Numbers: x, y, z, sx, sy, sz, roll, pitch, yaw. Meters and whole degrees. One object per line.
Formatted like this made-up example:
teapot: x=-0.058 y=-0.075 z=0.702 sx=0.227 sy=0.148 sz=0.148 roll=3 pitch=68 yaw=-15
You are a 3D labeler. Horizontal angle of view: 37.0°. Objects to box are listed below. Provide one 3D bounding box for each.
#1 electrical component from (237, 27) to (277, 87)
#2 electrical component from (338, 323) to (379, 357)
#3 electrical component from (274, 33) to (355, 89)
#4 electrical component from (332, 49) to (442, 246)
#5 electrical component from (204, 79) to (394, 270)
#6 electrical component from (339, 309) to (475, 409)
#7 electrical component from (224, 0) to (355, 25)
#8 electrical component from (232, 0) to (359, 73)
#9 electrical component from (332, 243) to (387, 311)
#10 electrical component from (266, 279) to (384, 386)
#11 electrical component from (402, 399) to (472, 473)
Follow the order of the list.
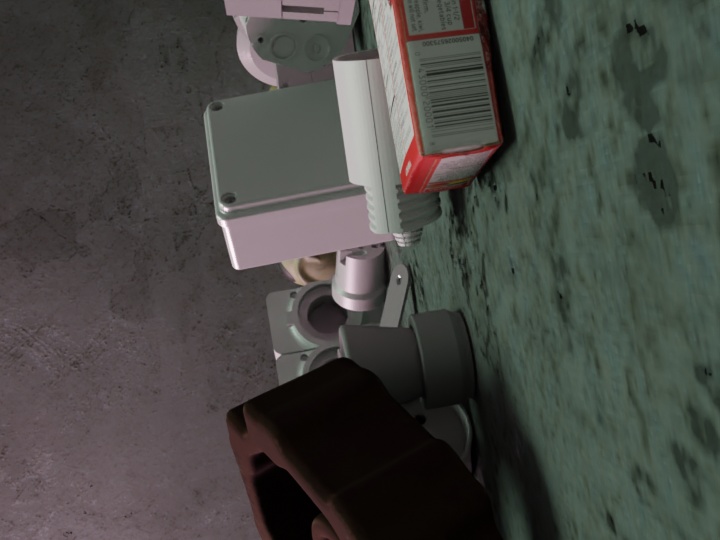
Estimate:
electrical component: x=-0.058 y=-0.190 z=0.854 sx=0.080 sy=0.080 sz=0.051 roll=85 pitch=179 yaw=-45
electrical component: x=0.013 y=0.088 z=0.752 sx=0.077 sy=0.044 sz=0.079 roll=90 pitch=169 yaw=-64
electrical component: x=-0.035 y=-0.161 z=0.768 sx=0.050 sy=0.056 sz=0.089 roll=-111 pitch=13 yaw=-69
electrical component: x=0.016 y=-0.050 z=0.446 sx=0.043 sy=0.043 sz=0.081 roll=-114 pitch=15 yaw=-73
electrical component: x=-0.038 y=-0.063 z=0.684 sx=0.056 sy=0.109 sz=0.108 roll=82 pitch=176 yaw=-47
electrical component: x=0.021 y=0.043 z=0.491 sx=0.045 sy=0.055 sz=0.045 roll=171 pitch=90 yaw=-86
electrical component: x=-0.029 y=-0.183 z=0.421 sx=0.089 sy=0.062 sz=0.150 roll=132 pitch=140 yaw=-84
electrical component: x=-0.042 y=-0.171 z=0.695 sx=0.051 sy=0.080 sz=0.080 roll=-114 pitch=15 yaw=-52
electrical component: x=0.000 y=0.000 z=0.775 sx=0.040 sy=0.040 sz=0.046 roll=-105 pitch=13 yaw=-49
electrical component: x=-0.017 y=0.088 z=0.832 sx=0.061 sy=0.089 sz=0.150 roll=95 pitch=165 yaw=-73
electrical component: x=0.027 y=0.073 z=0.546 sx=0.077 sy=0.043 sz=0.079 roll=92 pitch=167 yaw=-69
